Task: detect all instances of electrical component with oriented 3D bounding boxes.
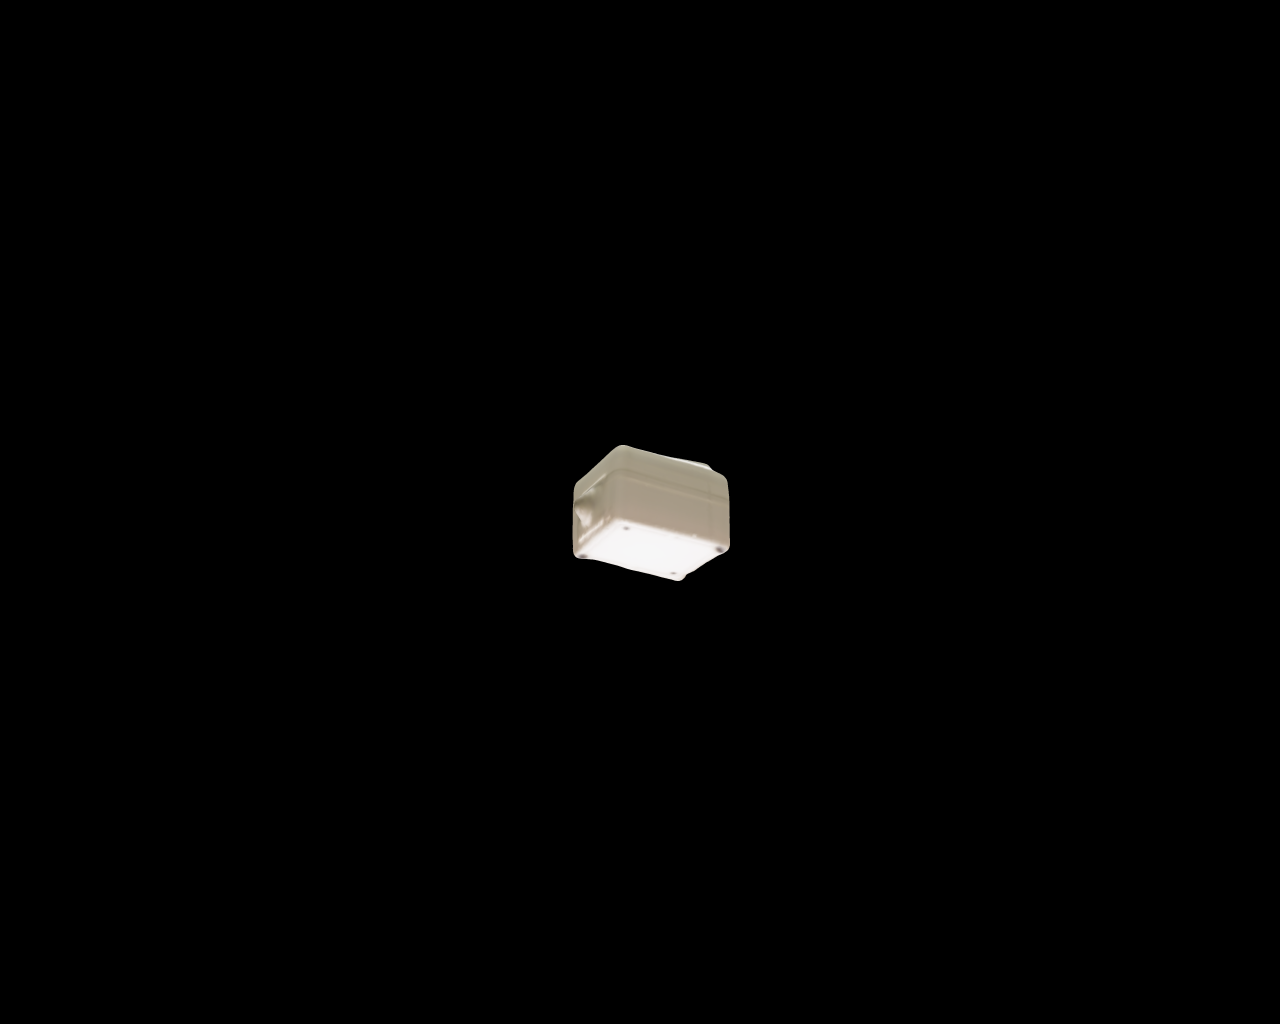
[{"bbox_3d":[0.001,-0.003,0.650,0.096,0.061,0.061,15,-32,-27],"label":"electrical component"}]
